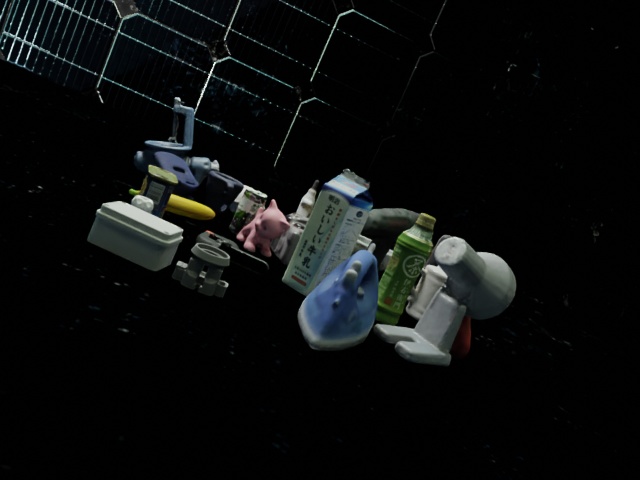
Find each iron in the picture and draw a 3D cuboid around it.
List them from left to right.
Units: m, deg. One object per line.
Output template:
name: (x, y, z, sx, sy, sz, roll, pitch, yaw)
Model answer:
iron: (0.045, 0.078, 0.895, 0.118, 0.141, 0.259, 25, 8, 7)

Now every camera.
camera: (-0.026, 0.008, 1.275, 0.137, 0.101, 0.143, 21, 9, -21)

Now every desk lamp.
desk lamp: (0.227, 0.105, 0.993, 0.204, 0.213, 0.117, 16, 12, -45)

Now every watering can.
watering can: (0.282, 0.096, 1.277, 0.173, 0.194, 0.100, 19, 10, -33)

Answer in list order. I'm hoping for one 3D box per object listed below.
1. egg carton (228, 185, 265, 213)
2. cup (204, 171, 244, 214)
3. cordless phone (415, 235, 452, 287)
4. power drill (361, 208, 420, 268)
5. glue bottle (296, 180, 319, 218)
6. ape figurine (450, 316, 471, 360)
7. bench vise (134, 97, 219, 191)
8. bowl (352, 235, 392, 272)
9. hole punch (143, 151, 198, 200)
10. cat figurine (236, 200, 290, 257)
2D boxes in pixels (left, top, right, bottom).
egg carton: (-0.221, -0.115, 1.595, 0.108, 0.069, 0.149, 19, 10, -34)
cup: (-0.242, -0.109, 1.409, 0.092, 0.095, 0.117, 21, 9, -24)
cordless phone: (0.276, 0.059, 1.524, 0.148, 0.185, 0.094, 21, 9, -24)
power drill: (0.151, 0.018, 1.342, 0.075, 0.208, 0.230, 31, 11, 39)
glue bottle: (-0.041, -0.081, 1.538, 0.037, 0.173, 0.078, 24, 8, -1)
ape figurine: (0.256, 0.172, 1.079, 0.078, 0.092, 0.076, 20, 10, -30)
bench vise: (-0.365, -0.254, 1.535, 0.208, 0.220, 0.121, 19, 10, -34)
bowl: (0.135, 0.044, 1.602, 0.167, 0.075, 0.167, 24, 8, -3)
hole punch: (-0.352, -0.154, 1.392, 0.100, 0.091, 0.109, 29, 9, 29)
cat figurine: (-0.114, -0.030, 1.203, 0.067, 0.118, 0.127, 20, 9, -29)
